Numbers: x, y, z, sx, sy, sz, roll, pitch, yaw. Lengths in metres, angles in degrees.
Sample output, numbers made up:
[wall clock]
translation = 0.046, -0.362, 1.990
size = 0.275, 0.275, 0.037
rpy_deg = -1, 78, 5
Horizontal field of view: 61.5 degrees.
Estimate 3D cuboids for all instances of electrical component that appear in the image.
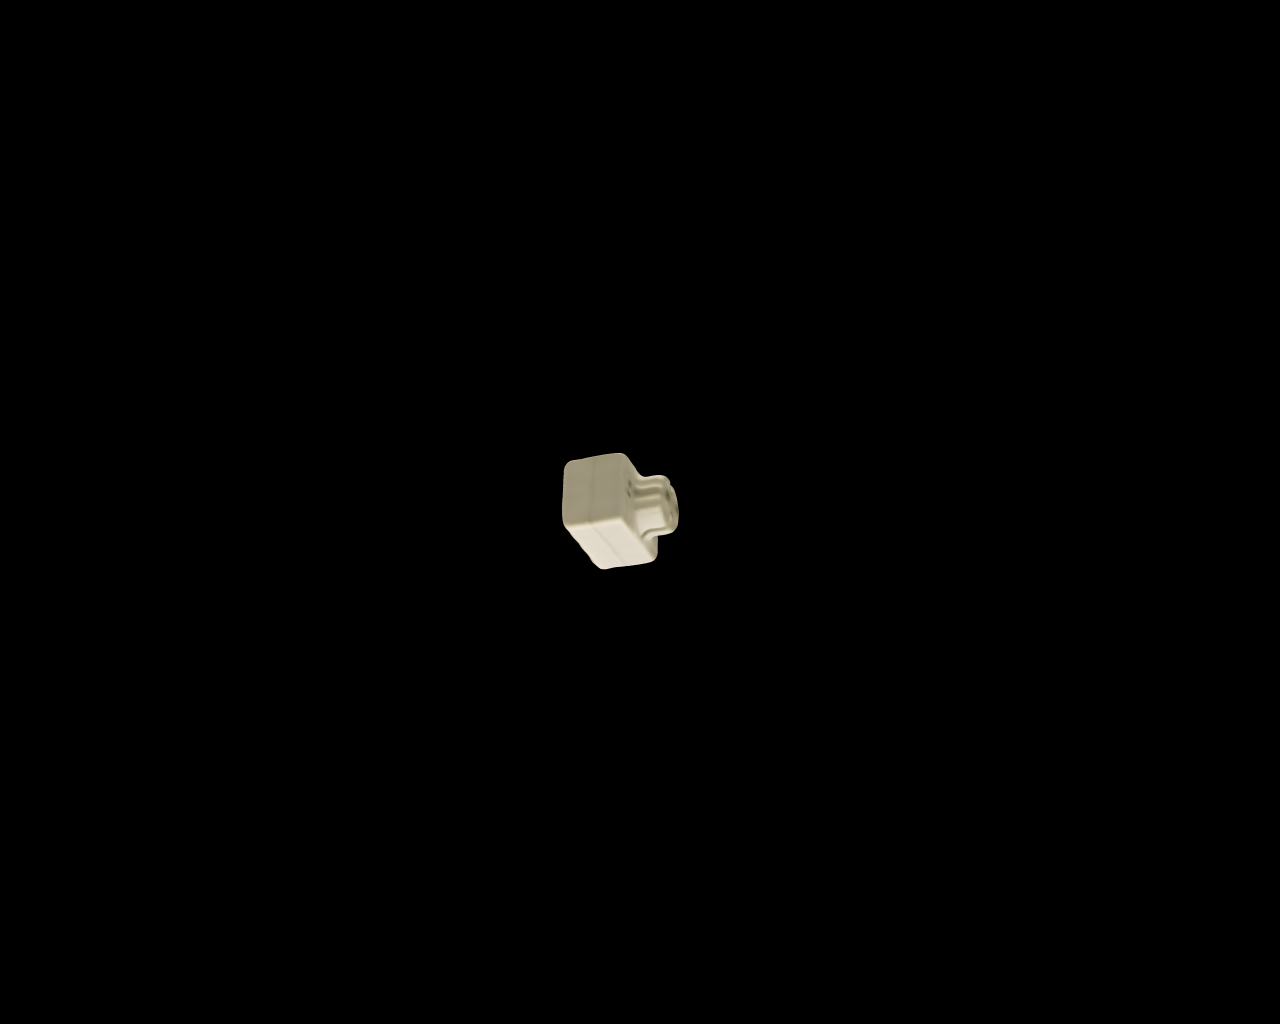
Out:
[electrical component]
translation = 0.001, -0.003, 0.650
size = 0.077, 0.047, 0.065
rpy_deg = -9, -30, 17
